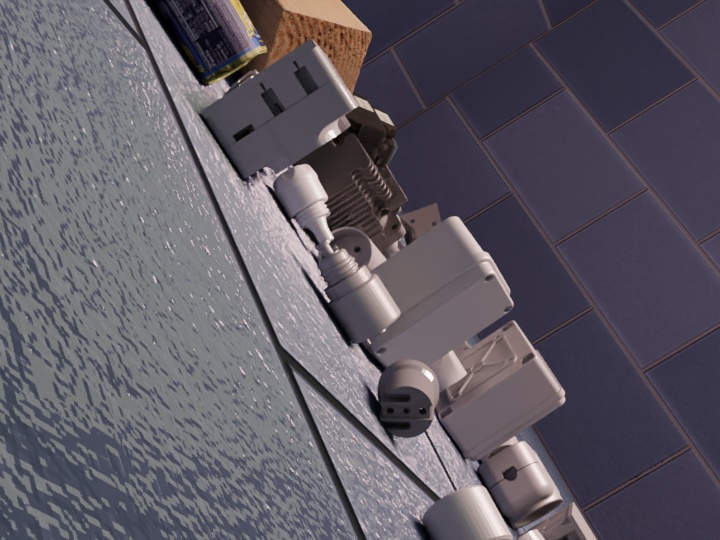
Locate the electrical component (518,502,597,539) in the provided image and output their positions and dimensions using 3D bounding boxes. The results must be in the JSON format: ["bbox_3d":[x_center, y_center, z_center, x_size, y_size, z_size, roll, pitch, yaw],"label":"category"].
[{"bbox_3d":[0.191,0.272,0.954,0.105,0.060,0.186,59,5,14],"label":"electrical component"}]

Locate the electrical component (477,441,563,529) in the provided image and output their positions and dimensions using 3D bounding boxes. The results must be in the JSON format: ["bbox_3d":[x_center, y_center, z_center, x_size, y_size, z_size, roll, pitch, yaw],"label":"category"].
[{"bbox_3d":[0.155,0.207,1.029,0.059,0.054,0.095,60,6,25],"label":"electrical component"}]

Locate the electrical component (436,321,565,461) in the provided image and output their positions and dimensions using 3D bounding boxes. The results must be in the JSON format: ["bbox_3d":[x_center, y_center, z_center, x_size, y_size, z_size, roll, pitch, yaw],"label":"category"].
[{"bbox_3d":[0.125,0.112,1.012,0.056,0.109,0.108,54,6,-15],"label":"electrical component"}]

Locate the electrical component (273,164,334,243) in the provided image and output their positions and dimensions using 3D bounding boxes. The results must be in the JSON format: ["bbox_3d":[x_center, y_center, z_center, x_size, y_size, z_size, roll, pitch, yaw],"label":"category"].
[{"bbox_3d":[-0.039,-0.047,0.816,0.061,0.035,0.035,61,6,6],"label":"electrical component"}]

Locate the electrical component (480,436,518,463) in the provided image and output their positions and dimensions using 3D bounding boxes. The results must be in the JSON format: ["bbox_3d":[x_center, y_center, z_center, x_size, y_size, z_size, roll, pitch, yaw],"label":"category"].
[{"bbox_3d":[0.128,0.162,1.105,0.079,0.043,0.077,54,7,-31],"label":"electrical component"}]

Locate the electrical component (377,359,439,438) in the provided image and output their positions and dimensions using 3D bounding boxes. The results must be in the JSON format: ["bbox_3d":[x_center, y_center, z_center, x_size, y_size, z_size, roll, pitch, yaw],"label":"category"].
[{"bbox_3d":[0.030,0.082,0.684,0.040,0.040,0.046,57,10,-8],"label":"electrical component"}]

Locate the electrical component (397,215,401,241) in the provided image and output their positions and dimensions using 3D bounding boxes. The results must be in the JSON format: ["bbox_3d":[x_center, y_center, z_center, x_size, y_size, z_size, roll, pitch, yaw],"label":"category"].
[{"bbox_3d":[0.006,-0.054,1.138,0.053,0.059,0.095,55,6,-27],"label":"electrical component"}]

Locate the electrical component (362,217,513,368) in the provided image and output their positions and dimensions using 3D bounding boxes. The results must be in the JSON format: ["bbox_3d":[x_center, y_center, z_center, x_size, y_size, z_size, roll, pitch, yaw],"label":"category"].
[{"bbox_3d":[0.051,0.024,0.812,0.057,0.113,0.078,58,4,33],"label":"electrical component"}]

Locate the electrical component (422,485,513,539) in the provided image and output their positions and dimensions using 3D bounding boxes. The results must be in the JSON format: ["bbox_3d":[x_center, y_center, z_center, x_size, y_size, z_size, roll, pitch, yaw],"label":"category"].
[{"bbox_3d":[0.065,0.153,0.579,0.078,0.040,0.040,61,6,31],"label":"electrical component"}]

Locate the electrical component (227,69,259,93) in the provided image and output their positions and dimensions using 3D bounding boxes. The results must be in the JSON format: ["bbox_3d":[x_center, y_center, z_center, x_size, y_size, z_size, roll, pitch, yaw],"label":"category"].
[{"bbox_3d":[-0.085,-0.140,0.905,0.046,0.040,0.040,49,8,-22],"label":"electrical component"}]

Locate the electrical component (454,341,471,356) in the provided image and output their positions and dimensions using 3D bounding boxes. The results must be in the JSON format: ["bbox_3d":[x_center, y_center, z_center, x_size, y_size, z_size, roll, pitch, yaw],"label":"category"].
[{"bbox_3d":[0.099,0.100,1.153,0.089,0.050,0.056,60,5,17],"label":"electrical component"}]

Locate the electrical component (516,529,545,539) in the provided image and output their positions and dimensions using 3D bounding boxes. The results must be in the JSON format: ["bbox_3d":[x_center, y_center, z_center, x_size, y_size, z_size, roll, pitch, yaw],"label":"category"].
[{"bbox_3d":[0.135,0.227,0.821,0.046,0.040,0.040,54,3,27],"label":"electrical component"}]

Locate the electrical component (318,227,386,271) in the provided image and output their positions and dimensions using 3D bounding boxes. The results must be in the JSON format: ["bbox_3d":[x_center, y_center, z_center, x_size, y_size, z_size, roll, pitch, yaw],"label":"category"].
[{"bbox_3d":[0.000,0.000,0.852,0.043,0.043,0.081,60,6,25],"label":"electrical component"}]

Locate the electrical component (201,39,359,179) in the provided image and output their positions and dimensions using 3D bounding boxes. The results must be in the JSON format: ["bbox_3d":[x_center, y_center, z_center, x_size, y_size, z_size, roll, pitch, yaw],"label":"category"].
[{"bbox_3d":[-0.051,-0.113,0.778,0.061,0.089,0.150,57,5,-7],"label":"electrical component"}]

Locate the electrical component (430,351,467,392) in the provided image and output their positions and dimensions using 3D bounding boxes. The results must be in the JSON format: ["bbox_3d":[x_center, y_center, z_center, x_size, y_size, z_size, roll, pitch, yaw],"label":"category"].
[{"bbox_3d":[0.056,0.072,0.954,0.077,0.043,0.079,58,5,3],"label":"electrical component"}]

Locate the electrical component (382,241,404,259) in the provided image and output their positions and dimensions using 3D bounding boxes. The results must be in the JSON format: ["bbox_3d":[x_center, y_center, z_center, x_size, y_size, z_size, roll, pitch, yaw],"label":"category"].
[{"bbox_3d":[0.020,-0.003,0.981,0.057,0.058,0.078,58,5,34],"label":"electrical component"}]

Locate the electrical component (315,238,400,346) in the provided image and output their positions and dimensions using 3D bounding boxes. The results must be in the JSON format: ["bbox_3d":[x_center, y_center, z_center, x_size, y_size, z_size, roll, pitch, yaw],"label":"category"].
[{"bbox_3d":[-0.005,0.014,0.739,0.078,0.040,0.040,57,5,-6],"label":"electrical component"}]
